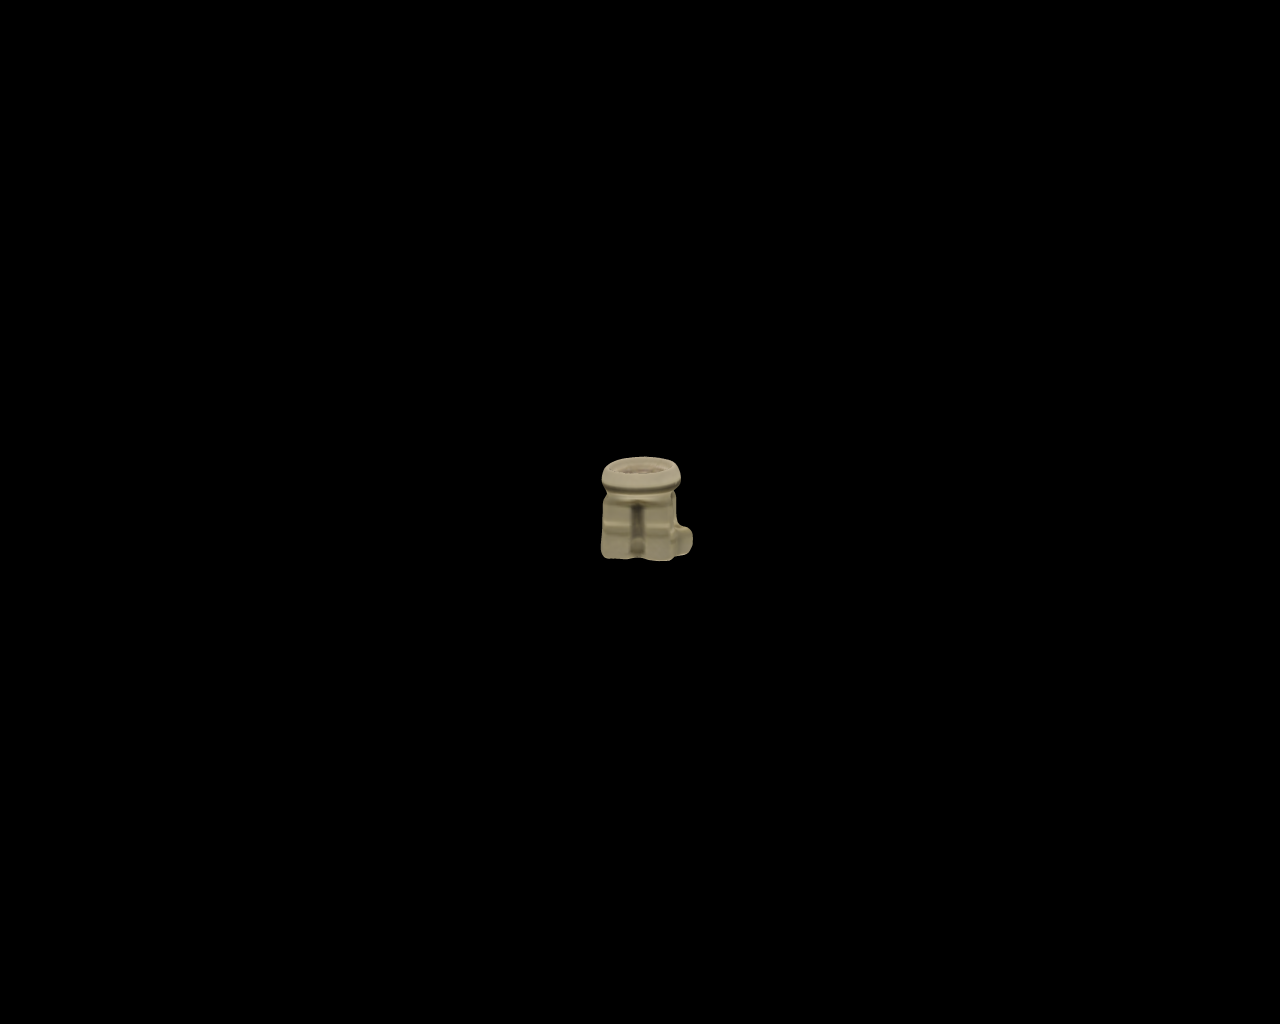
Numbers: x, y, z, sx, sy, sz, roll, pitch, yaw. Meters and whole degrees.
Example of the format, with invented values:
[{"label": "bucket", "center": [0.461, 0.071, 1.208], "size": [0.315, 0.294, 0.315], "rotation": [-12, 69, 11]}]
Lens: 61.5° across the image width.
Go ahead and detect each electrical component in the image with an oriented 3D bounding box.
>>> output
[{"label": "electrical component", "center": [0.001, -0.003, 0.650], "size": [0.066, 0.055, 0.048], "rotation": [1, 16, 5]}]
